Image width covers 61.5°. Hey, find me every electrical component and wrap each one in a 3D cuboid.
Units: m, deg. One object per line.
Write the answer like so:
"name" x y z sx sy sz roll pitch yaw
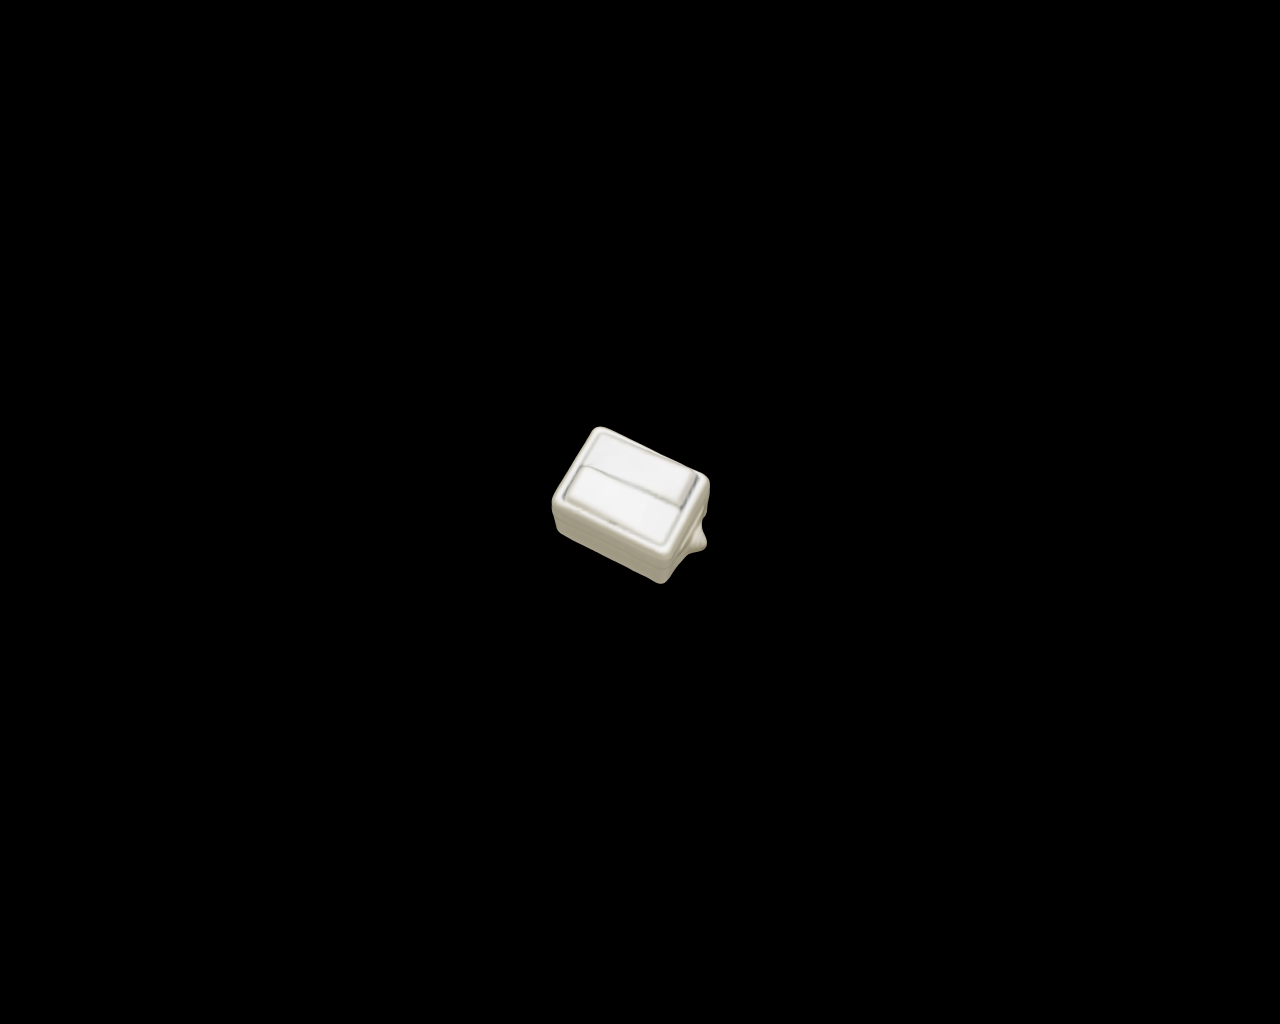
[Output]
"electrical component" 0.001 -0.003 0.650 0.096 0.062 0.061 26 -20 11
